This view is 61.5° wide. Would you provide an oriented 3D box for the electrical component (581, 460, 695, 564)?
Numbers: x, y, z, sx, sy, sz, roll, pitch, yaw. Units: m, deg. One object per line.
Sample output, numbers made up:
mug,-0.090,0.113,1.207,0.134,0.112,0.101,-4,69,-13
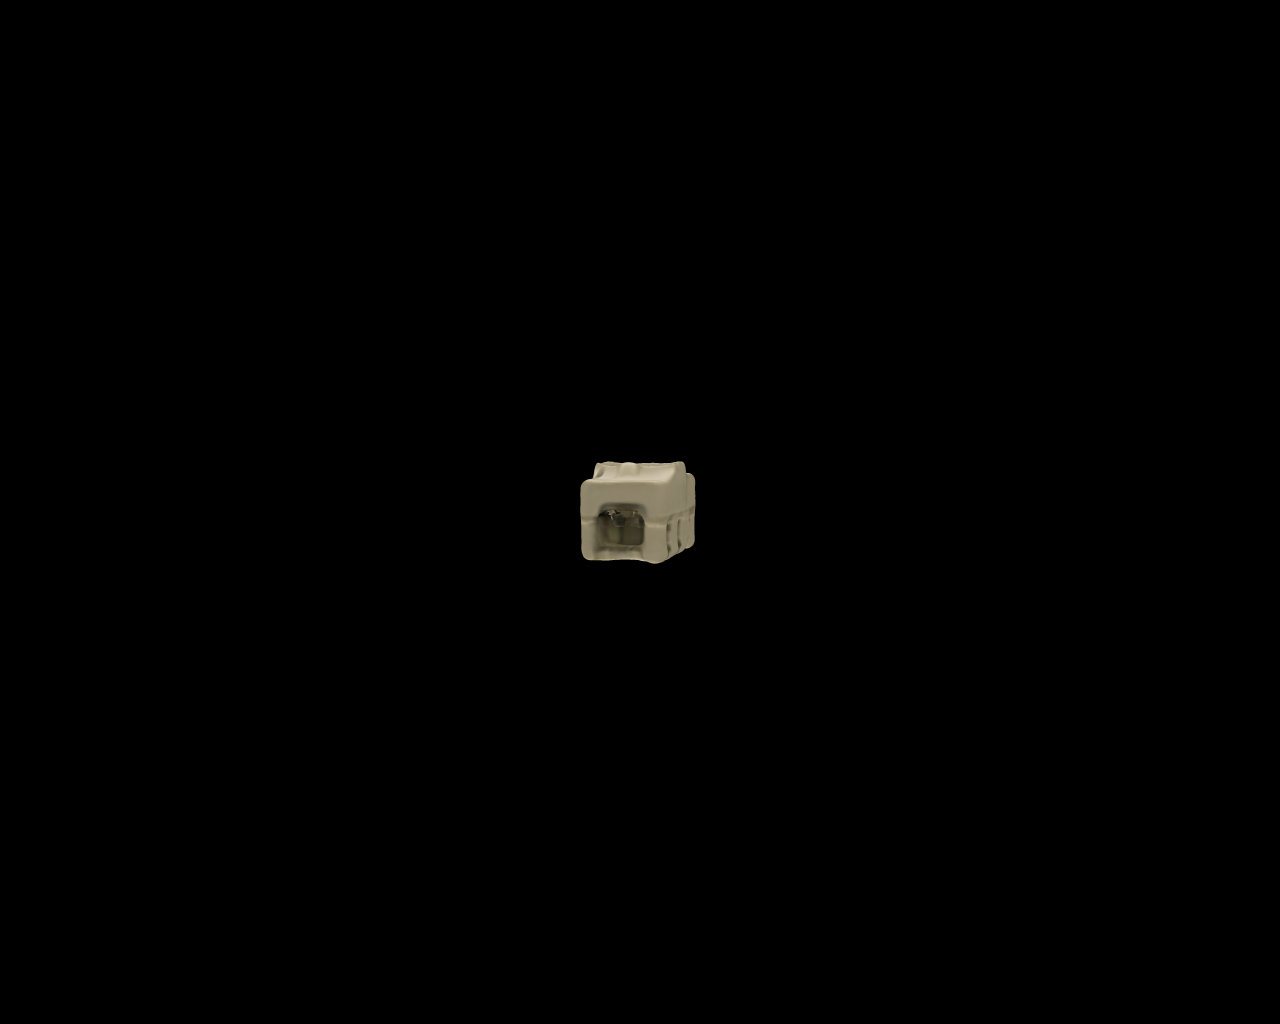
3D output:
electrical component,0.001,-0.003,0.650,0.050,0.055,0.089,1,5,15
